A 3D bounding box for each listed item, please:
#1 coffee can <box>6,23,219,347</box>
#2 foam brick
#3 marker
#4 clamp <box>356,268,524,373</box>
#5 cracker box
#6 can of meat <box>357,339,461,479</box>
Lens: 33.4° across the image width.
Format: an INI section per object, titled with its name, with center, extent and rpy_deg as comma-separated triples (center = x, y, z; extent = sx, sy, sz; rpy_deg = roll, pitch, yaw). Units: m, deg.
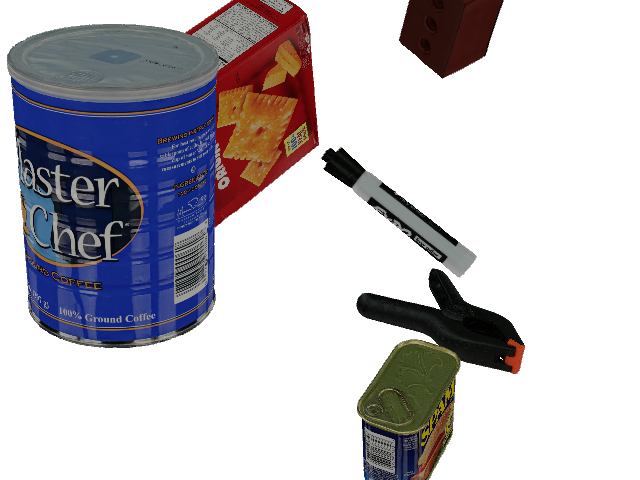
[coffee can]
center = -0.105, -0.030, 0.555
extent = 0.103, 0.140, 0.103
rpy_deg = 3, 27, -2
[foam brick]
center = 0.101, -0.174, 0.814
extent = 0.051, 0.053, 0.078
rpy_deg = -33, -26, -28
[marker]
center = 0.050, -0.020, 0.705
extent = 0.121, 0.020, 0.020
rpy_deg = 39, 1, 1
[clamp]
center = 0.134, 0.076, 1.049
extent = 0.172, 0.039, 0.120
rpy_deg = 26, 38, 31
[cracker box]
center = -0.097, -0.093, 0.918
extent = 0.072, 0.164, 0.213
rpy_deg = 34, 61, 27
[can of meat]
center = 0.072, 0.146, 0.865
extent = 0.057, 0.084, 0.102
rpy_deg = 16, 40, 23
